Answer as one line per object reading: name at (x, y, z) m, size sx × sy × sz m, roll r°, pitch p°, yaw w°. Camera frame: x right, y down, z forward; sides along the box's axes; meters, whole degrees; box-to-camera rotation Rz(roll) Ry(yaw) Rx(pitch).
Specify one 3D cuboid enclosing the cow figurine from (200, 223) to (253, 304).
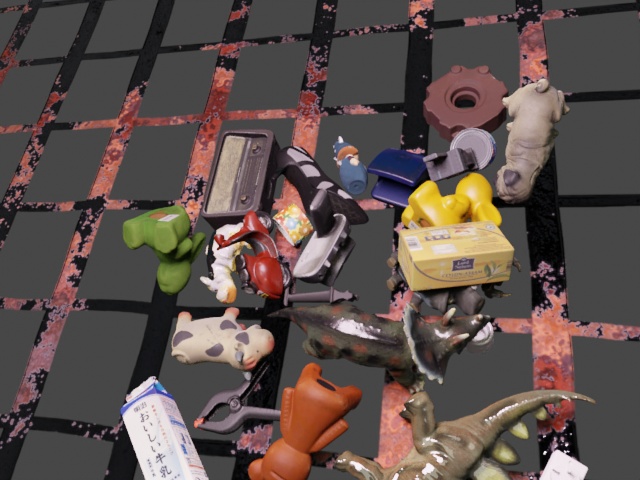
cow figurine at (-0.199, 0.049, 1.092) m, size 0.098 × 0.068 × 0.167 m, roll 0°, pitch 60°, yaw 21°

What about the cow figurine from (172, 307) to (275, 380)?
cow figurine at (-0.179, 0.191, 0.987) m, size 0.195 × 0.085 × 0.127 m, roll -5°, pitch 38°, yaw 11°

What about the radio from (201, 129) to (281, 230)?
radio at (-0.166, -0.132, 1.174) m, size 0.131 × 0.073 × 0.229 m, roll 0°, pitch 64°, yaw 16°

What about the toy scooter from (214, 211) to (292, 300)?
toy scooter at (-0.134, 0.032, 1.029) m, size 0.075 × 0.135 × 0.184 m, roll -27°, pitch 76°, yaw 43°

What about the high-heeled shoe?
high-heeled shoe at (0.008, -0.119, 1.143) m, size 0.249 × 0.086 × 0.145 m, roll 29°, pitch 40°, yaw 7°

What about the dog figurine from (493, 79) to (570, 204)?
dog figurine at (0.387, -0.180, 1.004) m, size 0.121 × 0.172 × 0.190 m, roll 7°, pitch 58°, yaw 30°

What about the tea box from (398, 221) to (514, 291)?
tea box at (0.225, 0.025, 0.906) m, size 0.170 × 0.068 × 0.098 m, roll -4°, pitch 33°, yaw -3°

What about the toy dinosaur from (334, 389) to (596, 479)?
toy dinosaur at (0.187, 0.338, 0.825) m, size 0.471 × 0.105 × 0.199 m, roll -39°, pitch 68°, yaw 3°

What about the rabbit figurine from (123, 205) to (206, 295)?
rabbit figurine at (-0.310, 0.023, 1.100) m, size 0.121 × 0.170 × 0.159 m, roll 1°, pitch 22°, yaw 13°

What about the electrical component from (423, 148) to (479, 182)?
electrical component at (0.244, -0.144, 1.026) m, size 0.075 × 0.119 × 0.047 m, roll -19°, pitch 88°, yaw 36°

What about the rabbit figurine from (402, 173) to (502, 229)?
rabbit figurine at (0.264, -0.060, 1.004) m, size 0.173 × 0.121 × 0.162 m, roll -36°, pitch 63°, yaw -23°

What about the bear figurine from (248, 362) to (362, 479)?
bear figurine at (-0.024, 0.322, 0.892) m, size 0.120 × 0.132 × 0.195 m, roll 25°, pitch 94°, yaw 13°

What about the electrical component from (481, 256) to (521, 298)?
electrical component at (0.314, 0.059, 0.968) m, size 0.078 × 0.045 × 0.102 m, roll 4°, pitch 58°, yaw 48°

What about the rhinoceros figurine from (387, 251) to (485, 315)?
rhinoceros figurine at (0.203, 0.078, 0.957) m, size 0.112 × 0.073 × 0.191 m, roll -23°, pitch 38°, yaw -29°

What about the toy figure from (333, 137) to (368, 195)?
toy figure at (0.062, -0.157, 1.131) m, size 0.064 × 0.057 × 0.155 m, roll -47°, pitch 36°, yaw 30°

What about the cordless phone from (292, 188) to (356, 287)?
cordless phone at (-0.003, -0.003, 1.001) m, size 0.089 × 0.184 × 0.146 m, roll 24°, pitch 71°, yaw 19°

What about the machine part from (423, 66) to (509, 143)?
machine part at (0.309, -0.290, 1.143) m, size 0.179 × 0.056 × 0.179 m, roll -6°, pitch 63°, yaw 12°

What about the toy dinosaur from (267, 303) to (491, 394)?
toy dinosaur at (0.066, 0.157, 0.895) m, size 0.405 × 0.192 × 0.131 m, roll 7°, pitch 64°, yaw 17°

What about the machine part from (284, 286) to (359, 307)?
machine part at (-0.001, 0.106, 1.006) m, size 0.139 × 0.084 × 0.039 m, roll -3°, pitch 86°, yaw 15°

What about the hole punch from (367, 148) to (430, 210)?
hole punch at (0.165, -0.137, 1.084) m, size 0.142 × 0.092 × 0.116 m, roll 19°, pitch 66°, yaw 27°
